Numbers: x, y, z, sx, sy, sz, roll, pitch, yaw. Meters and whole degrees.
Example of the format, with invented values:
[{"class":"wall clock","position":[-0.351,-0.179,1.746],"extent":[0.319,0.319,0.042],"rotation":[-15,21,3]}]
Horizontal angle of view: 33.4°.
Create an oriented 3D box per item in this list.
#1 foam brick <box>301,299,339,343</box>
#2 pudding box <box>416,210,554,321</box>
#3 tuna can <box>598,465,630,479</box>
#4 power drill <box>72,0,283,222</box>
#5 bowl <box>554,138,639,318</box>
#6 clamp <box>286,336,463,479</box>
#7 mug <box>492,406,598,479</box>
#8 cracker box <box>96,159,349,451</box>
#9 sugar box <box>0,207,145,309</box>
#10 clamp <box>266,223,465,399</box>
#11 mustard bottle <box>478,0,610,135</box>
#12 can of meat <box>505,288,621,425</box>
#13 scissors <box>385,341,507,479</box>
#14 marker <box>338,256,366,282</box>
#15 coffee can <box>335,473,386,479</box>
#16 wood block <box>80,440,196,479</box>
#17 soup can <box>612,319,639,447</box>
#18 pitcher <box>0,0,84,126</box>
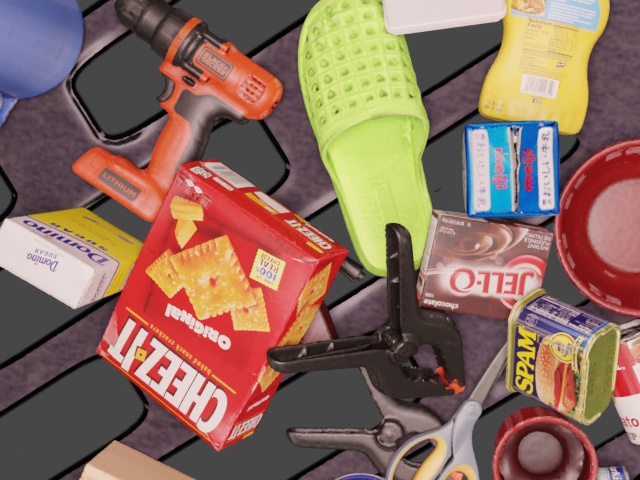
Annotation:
[{"class":"foam brick","position":[-0.020,0.074,1.021],"extent":[0.051,0.053,0.078],"rotation":[-22,89,7]},{"class":"pudding box","position":[0.151,0.024,0.990],"extent":[0.113,0.039,0.090],"rotation":[10,102,-5]},{"class":"tuna can","position":[0.268,0.252,0.981],"extent":[0.034,0.086,0.086],"rotation":[-5,93,8]},{"class":"power drill","position":[-0.156,-0.125,1.022],"extent":[0.184,0.057,0.188],"rotation":[35,96,3]},{"class":"bowl","position":[0.294,-0.012,0.979],"extent":[0.162,0.055,0.162],"rotation":[0,93,6]},{"class":"clamp","position":[0.066,0.172,1.024],"extent":[0.171,0.039,0.120],"rotation":[24,100,-2]},{"class":"mug","position":[0.198,0.211,0.989],"extent":[0.093,0.081,0.117],"rotation":[32,96,4]},{"class":"cracker box","position":[-0.095,0.058,0.976],"extent":[0.164,0.072,0.214],"rotation":[35,111,20]},{"class":"sugar box","position":[-0.221,0.012,0.977],"extent":[0.093,0.176,0.048],"rotation":[29,96,4]},{"class":"clamp","position":[0.058,0.095,0.956],"extent":[0.164,0.036,0.209],"rotation":[-41,131,3]},{"class":"mustard bottle","position":[0.212,-0.198,0.977],"extent":[0.096,0.058,0.192],"rotation":[13,95,5]},{"class":"can of meat","position":[0.219,0.106,0.962],"extent":[0.084,0.057,0.102],"rotation":[25,129,41]},{"class":"scissors","position":[0.149,0.179,1.002],"extent":[0.201,0.016,0.096],"rotation":[-42,95,-2]},{"class":"marker","position":[-0.007,0.001,1.032],"extent":[0.121,0.020,0.020],"rotation":[36,96,3]},{"class":"coffee can","position":[0.034,0.283,0.982],"extent":[0.103,0.140,0.103],"rotation":[0,93,6]},{"class":"wood block","position":[-0.137,0.286,1.026],"extent":[0.206,0.090,0.090],"rotation":[25,96,4]},{"class":"soup can","position":[0.298,0.130,0.980],"extent":[0.068,0.068,0.102],"rotation":[-23,91,7]},{"class":"pitcher","position":[-0.319,-0.196,0.943],"extent":[0.145,0.242,0.149],"rotation":[-30,84,9]}]
